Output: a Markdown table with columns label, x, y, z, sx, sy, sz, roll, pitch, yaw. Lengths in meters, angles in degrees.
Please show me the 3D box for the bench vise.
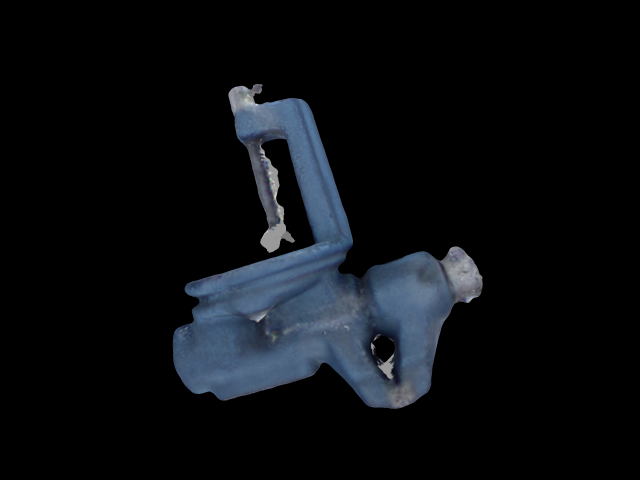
| label | x | y | z | sx | sy | sz | roll | pitch | yaw |
| --- | --- | --- | --- | --- | --- | --- | --- | --- | --- |
| bench vise | 0.001 | 0.001 | 0.412 | 0.208 | 0.220 | 0.121 | 0 | 0 | -13 |
